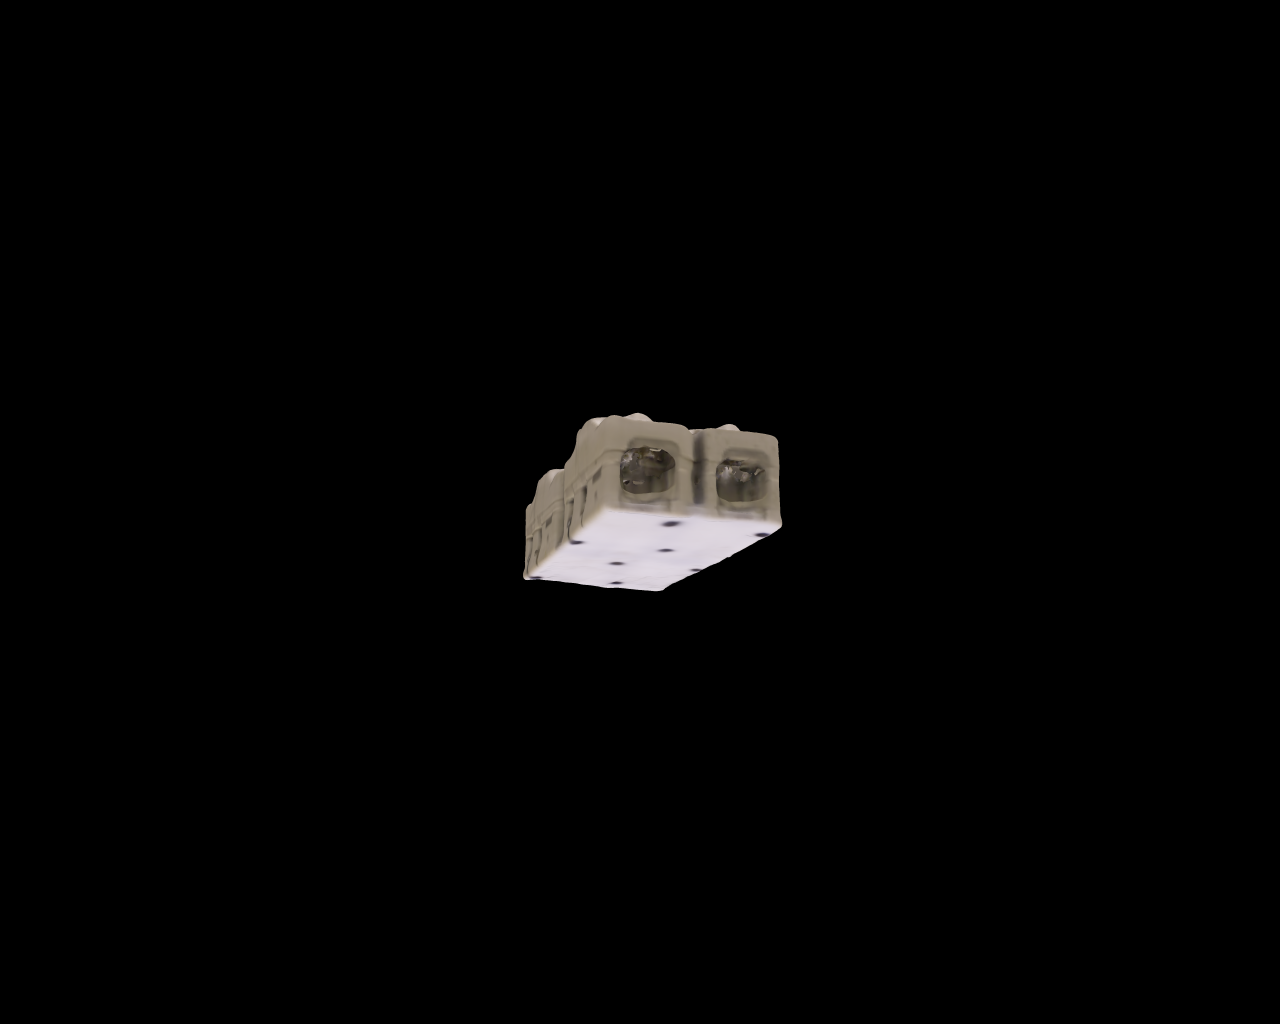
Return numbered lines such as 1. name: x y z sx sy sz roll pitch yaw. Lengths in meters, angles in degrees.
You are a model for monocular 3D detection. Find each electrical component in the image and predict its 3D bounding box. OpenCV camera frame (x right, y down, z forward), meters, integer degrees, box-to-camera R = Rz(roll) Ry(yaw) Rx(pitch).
1. electrical component: 0.001 -0.003 0.650 0.105 0.060 0.186 6 -17 -19
